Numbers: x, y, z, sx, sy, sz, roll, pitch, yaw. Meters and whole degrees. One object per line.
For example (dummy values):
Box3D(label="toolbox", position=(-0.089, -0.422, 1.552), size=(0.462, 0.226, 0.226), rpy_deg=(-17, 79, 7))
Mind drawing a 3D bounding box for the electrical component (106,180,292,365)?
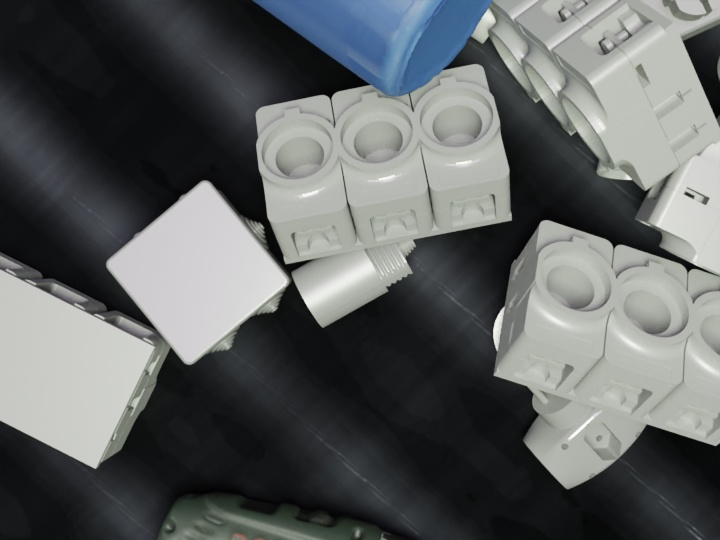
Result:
Box3D(label="electrical component", position=(-0.105, 0.002, 0.720), size=(0.100, 0.048, 0.099), rpy_deg=(-40, 88, 3))

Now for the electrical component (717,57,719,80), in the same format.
Box3D(label="electrical component", position=(0.261, -0.135, 0.691), size=(0.044, 0.065, 0.044), rpy_deg=(0, 90, 3))

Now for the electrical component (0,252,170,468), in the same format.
Box3D(label="electrical component", position=(-0.215, 0.055, 0.720), size=(0.150, 0.062, 0.089), rpy_deg=(26, 92, 3))

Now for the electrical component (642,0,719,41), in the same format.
Box3D(label="electrical component", position=(0.211, -0.178, 0.688), size=(0.083, 0.076, 0.047), rpy_deg=(-24, 89, 3))

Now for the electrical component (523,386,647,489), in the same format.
Box3D(label="electrical component", position=(0.139, 0.091, 0.703), size=(0.077, 0.043, 0.079), rpy_deg=(-43, 116, 3))

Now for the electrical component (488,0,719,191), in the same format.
Box3D(label="electrical component", position=(0.138, -0.123, 0.646), size=(0.062, 0.150, 0.089), rpy_deg=(-36, 127, 4))

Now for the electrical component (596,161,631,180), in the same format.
Box3D(label="electrical component", position=(0.180, -0.095, 0.709), size=(0.044, 0.044, 0.065), rpy_deg=(3, 86, 3))

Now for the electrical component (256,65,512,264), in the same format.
Box3D(label="electrical component", position=(0.014, -0.070, 0.689), size=(0.150, 0.061, 0.089), rpy_deg=(-11, 61, 3))

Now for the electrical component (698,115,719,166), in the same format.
Box3D(label="electrical component", position=(0.253, -0.053, 0.698), size=(0.100, 0.048, 0.099), rpy_deg=(38, 96, 0))

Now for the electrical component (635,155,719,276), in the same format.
Box3D(label="electrical component", position=(0.219, -0.027, 0.651), size=(0.089, 0.050, 0.055), rpy_deg=(26, 96, 0))

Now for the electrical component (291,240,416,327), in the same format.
Box3D(label="electrical component", position=(0.000, 0.000, 0.718), size=(0.081, 0.043, 0.043), rpy_deg=(-29, 89, 3))

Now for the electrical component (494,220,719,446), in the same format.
Box3D(label="electrical component", position=(0.169, 0.037, 0.670), size=(0.150, 0.061, 0.089), rpy_deg=(18, 55, -4))

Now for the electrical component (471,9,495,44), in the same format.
Box3D(label="electrical component", position=(0.068, -0.181, 0.714), size=(0.065, 0.044, 0.044), rpy_deg=(34, 92, -3))
